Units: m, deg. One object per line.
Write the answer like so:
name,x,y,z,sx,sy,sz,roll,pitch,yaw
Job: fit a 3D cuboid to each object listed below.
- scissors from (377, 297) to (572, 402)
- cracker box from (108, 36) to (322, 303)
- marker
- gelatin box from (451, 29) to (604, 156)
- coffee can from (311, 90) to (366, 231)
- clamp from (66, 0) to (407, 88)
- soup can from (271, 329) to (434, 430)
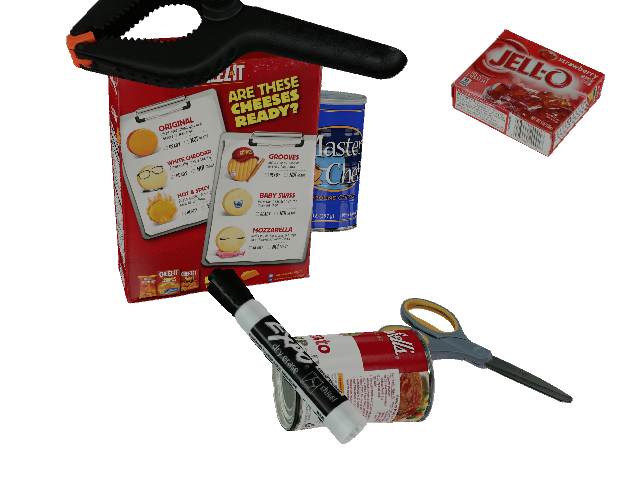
scissors,0.131,0.113,1.005,0.096,0.016,0.202,-22,38,-26
cracker box,-0.089,-0.062,0.888,0.164,0.214,0.072,-8,34,-17
marker,-0.021,0.060,0.581,0.121,0.020,0.020,46,19,19
gelatin box,0.154,-0.113,0.799,0.089,0.073,0.030,32,-28,25
coffee can,-0.007,-0.088,1.144,0.103,0.140,0.103,4,12,-1
clamp,-0.057,-0.145,0.690,0.210,0.164,0.036,-25,-18,-9
soup can,0.022,0.100,0.768,0.102,0.068,0.069,-2,1,-17
